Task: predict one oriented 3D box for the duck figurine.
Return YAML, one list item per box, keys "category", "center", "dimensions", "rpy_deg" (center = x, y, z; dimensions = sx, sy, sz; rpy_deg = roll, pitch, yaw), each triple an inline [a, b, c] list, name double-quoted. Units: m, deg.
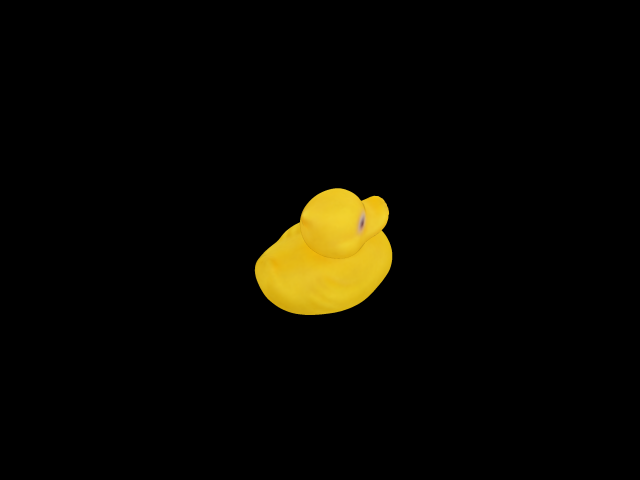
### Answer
- category: "duck figurine"
  center: [0.004, 0.001, 0.400]
  dimensions: [0.105, 0.086, 0.077]
  rpy_deg: [-20, 59, -12]
